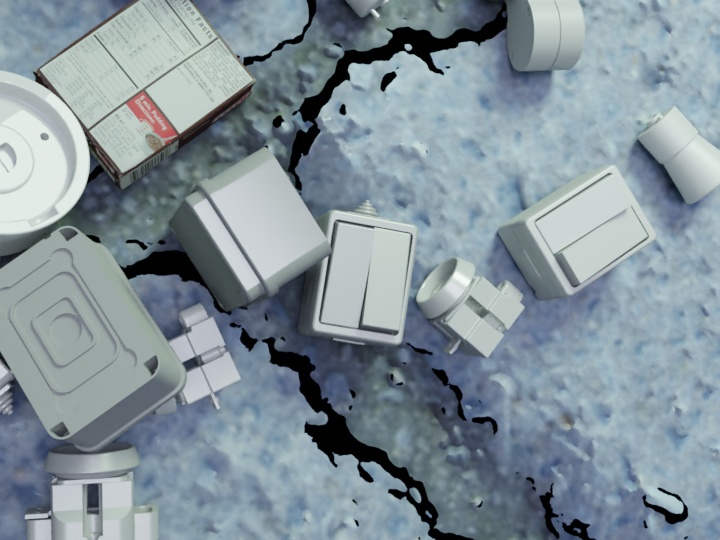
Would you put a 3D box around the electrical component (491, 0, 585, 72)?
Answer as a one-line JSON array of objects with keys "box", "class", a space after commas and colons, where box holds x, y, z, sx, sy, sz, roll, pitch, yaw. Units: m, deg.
[{"box": [0.109, -0.208, 0.752, 0.074, 0.052, 0.138, -4, 87, -13], "class": "electrical component"}]

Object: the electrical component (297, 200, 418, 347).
[{"box": [0.000, 0.000, 0.707, 0.062, 0.061, 0.096, 10, 84, -12], "class": "electrical component"}]

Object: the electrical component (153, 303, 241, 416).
[{"box": [-0.114, 0.062, 0.685, 0.055, 0.048, 0.066, -25, 92, -21], "class": "electrical component"}]

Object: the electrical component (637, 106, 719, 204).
[{"box": [0.233, -0.086, 0.778, 0.044, 0.044, 0.065, -43, 91, -12], "class": "electrical component"}]

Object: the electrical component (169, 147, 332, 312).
[{"box": [-0.071, -0.021, 0.666, 0.057, 0.113, 0.078, -33, 94, -16], "class": "electrical component"}]

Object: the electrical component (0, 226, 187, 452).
[{"box": [-0.164, 0.041, 0.636, 0.078, 0.057, 0.113, -35, 72, -3], "class": "electrical component"}]

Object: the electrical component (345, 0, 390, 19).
[{"box": [-0.005, -0.209, 0.732, 0.040, 0.040, 0.078, -43, 96, -12], "class": "electrical component"}]

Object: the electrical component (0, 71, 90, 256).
[{"box": [-0.226, -0.060, 0.655, 0.108, 0.060, 0.108, 11, 64, -24], "class": "electrical component"}]

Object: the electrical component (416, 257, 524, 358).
[{"box": [0.072, 0.024, 0.730, 0.055, 0.048, 0.066, 41, 78, -15], "class": "electrical component"}]

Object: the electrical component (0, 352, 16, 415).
[{"box": [-0.250, 0.057, 0.645, 0.061, 0.062, 0.096, -43, 96, -12], "class": "electrical component"}]

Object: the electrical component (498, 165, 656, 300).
[{"box": [0.156, -0.029, 0.745, 0.096, 0.061, 0.061, -32, 93, -13], "class": "electrical component"}]

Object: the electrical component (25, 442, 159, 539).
[{"box": [-0.164, 0.138, 0.661, 0.078, 0.058, 0.057, -1, 89, -13], "class": "electrical component"}]
